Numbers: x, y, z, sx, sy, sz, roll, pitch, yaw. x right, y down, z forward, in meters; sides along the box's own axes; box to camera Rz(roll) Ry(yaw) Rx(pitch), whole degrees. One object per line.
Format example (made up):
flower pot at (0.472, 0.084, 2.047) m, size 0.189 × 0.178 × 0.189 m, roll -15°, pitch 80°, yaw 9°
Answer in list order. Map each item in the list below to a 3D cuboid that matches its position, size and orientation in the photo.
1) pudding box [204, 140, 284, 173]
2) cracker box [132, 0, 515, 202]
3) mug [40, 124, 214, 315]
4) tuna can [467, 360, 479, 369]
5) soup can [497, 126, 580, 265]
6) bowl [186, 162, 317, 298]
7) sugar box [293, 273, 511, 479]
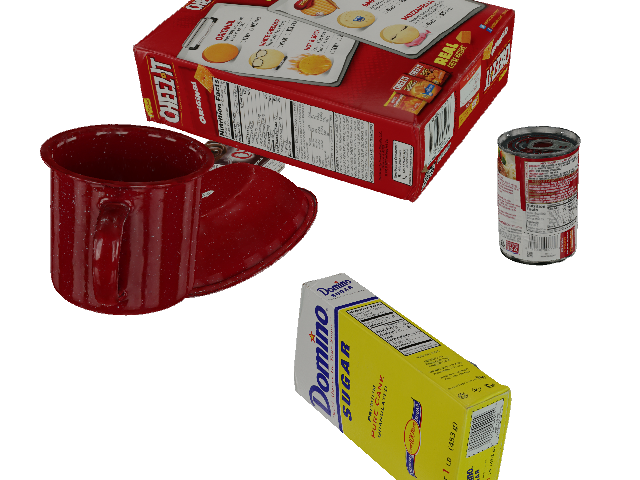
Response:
pudding box at (-0.100, -0.092, 1.270) m, size 0.090 × 0.039 × 0.113 m, roll 7°, pitch 25°, yaw 13°
cracker box at (0.006, -0.121, 0.746) m, size 0.214 × 0.072 × 0.164 m, roll 18°, pitch 45°, yaw 22°
mug at (-0.107, -0.006, 0.582) m, size 0.093 × 0.081 × 0.117 m, roll 4°, pitch 24°, yaw -6°
tuna can at (0.132, 0.162, 1.048) m, size 0.034 × 0.086 × 0.086 m, roll -8°, pitch -4°, yaw 34°
soup can at (0.186, -0.038, 0.908) m, size 0.068 × 0.102 × 0.068 m, roll -4°, pitch 25°, yaw 2°
bowl at (-0.086, -0.020, 0.929) m, size 0.162 × 0.055 × 0.162 m, roll -22°, pitch 27°, yaw 12°
sugar box at (0.048, 0.101, 0.718) m, size 0.048 × 0.093 × 0.176 m, roll -14°, pitch 31°, yaw -36°
